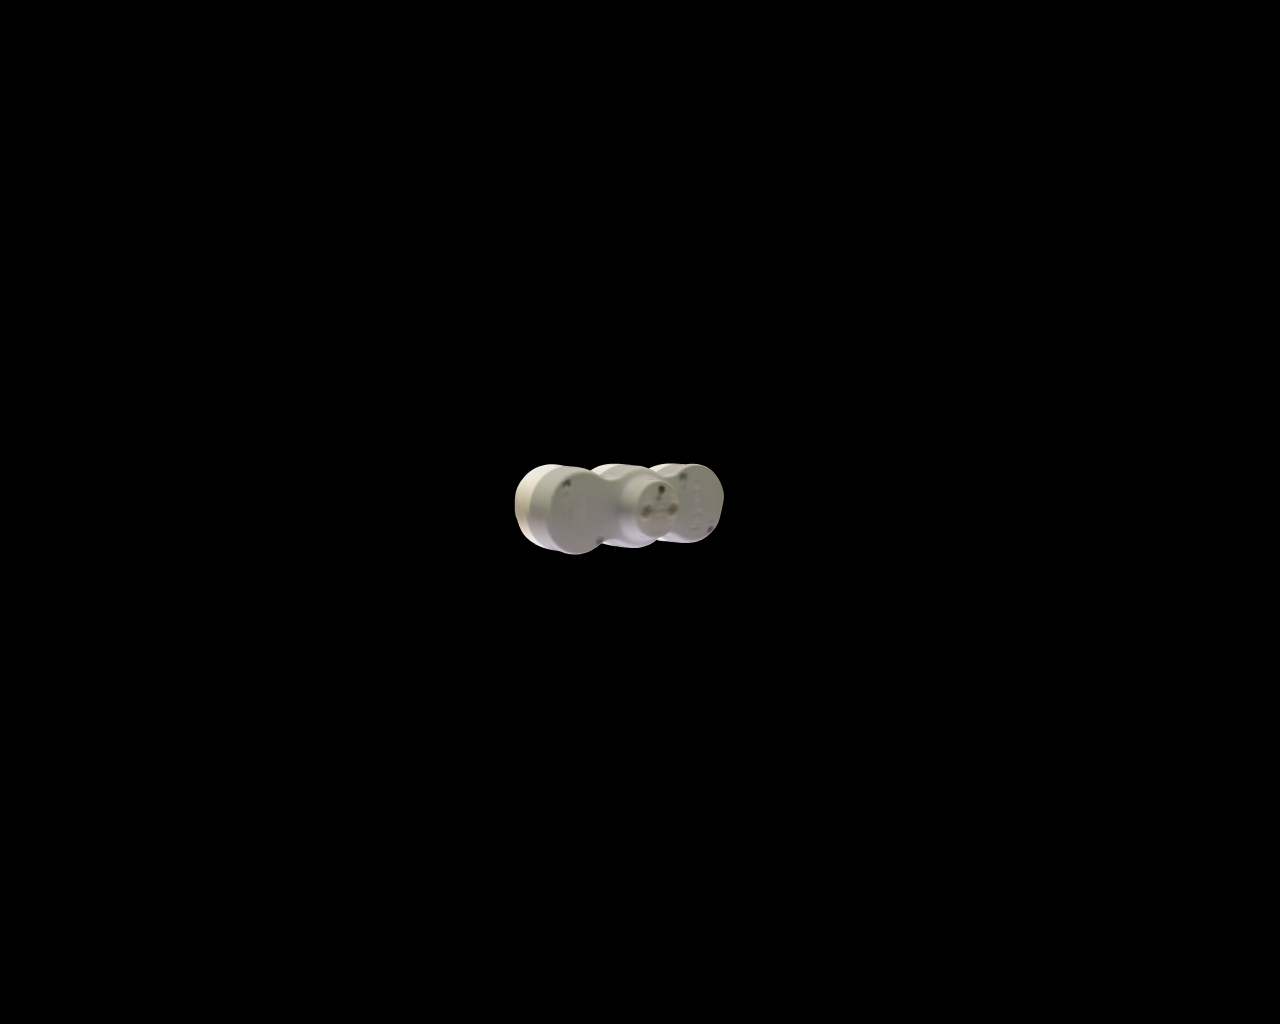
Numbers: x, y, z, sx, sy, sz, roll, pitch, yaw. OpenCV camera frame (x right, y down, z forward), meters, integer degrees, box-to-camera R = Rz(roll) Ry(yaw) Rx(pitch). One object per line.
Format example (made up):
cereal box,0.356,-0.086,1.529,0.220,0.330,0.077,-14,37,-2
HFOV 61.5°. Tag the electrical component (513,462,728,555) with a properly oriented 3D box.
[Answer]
electrical component,0.001,-0.003,0.650,0.138,0.052,0.073,-3,5,-37
